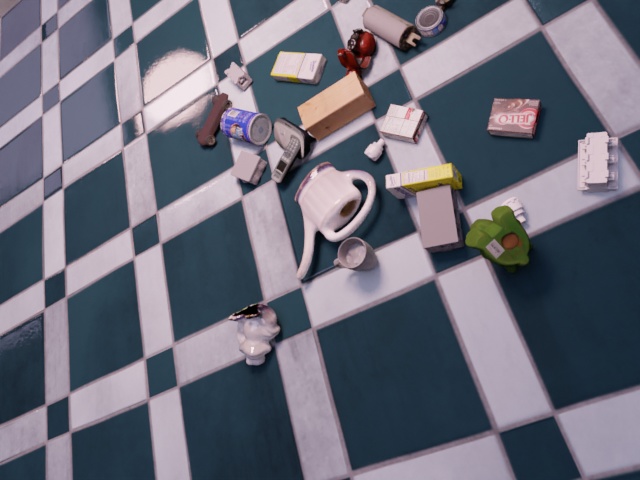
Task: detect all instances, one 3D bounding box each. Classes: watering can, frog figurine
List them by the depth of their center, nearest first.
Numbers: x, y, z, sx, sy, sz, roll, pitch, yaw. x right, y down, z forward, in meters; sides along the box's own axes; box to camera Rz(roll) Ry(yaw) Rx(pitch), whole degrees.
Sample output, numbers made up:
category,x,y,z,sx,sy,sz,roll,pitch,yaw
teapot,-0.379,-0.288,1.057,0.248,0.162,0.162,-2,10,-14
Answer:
category,x,y,z,sx,sy,sz,roll,pitch,yaw
watering can,0.004,-0.073,1.450,0.346,0.103,0.228,-47,56,9
frog figurine,-0.174,0.267,1.457,0.137,0.124,0.158,-16,102,17
